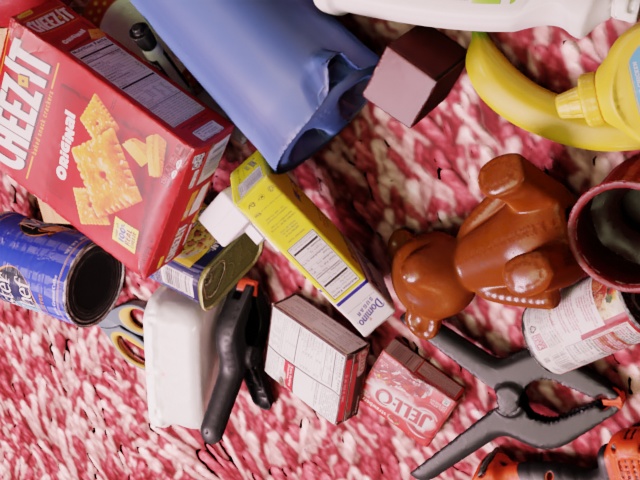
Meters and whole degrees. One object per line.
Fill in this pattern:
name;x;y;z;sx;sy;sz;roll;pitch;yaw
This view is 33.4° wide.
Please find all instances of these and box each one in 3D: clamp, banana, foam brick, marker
clamp;0.171;0.155;0.984;0.210;0.036;0.164;5;99;21
clamp;-0.077;0.121;1.120;0.039;0.120;0.171;13;99;20
banana;0.192;-0.112;0.856;0.198;0.037;0.070;31;126;16
foam brick;0.080;-0.138;0.887;0.051;0.078;0.053;36;128;9
marker;-0.144;-0.161;0.975;0.020;0.020;0.121;20;164;22

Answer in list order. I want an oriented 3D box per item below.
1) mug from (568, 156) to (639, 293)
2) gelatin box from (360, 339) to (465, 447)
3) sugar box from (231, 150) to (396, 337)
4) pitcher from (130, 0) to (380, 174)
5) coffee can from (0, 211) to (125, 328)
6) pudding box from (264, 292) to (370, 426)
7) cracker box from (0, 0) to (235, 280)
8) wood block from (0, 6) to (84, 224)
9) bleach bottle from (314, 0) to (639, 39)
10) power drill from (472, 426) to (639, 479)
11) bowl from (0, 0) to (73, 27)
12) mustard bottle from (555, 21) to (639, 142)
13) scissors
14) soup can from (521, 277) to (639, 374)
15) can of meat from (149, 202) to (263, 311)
mug;0.257;-0.007;0.840;0.093;0.081;0.117;-18;103;37
gelatin box;0.089;0.153;1.060;0.089;0.030;0.073;35;127;12
sugar box;-0.006;0.001;0.972;0.048;0.093;0.176;-43;110;10
pitcher;-0.069;-0.181;0.938;0.243;0.144;0.149;47;117;8
coffee can;-0.306;0.032;1.200;0.140;0.102;0.103;15;121;25
pudding box;-0.005;0.120;1.079;0.114;0.039;0.090;31;126;34
cracker box;-0.202;-0.091;0.979;0.214;0.072;0.164;36;128;10
wood block;-0.250;-0.127;1.092;0.091;0.090;0.206;3;115;30
bleach bottle;0.124;-0.202;0.829;0.251;0.068;0.102;18;102;22
power drill;0.248;0.263;1.001;0.188;0.057;0.184;-10;105;32
bowl;-0.279;-0.252;1.021;0.162;0.162;0.055;3;139;31
mustard bottle;0.267;-0.118;0.773;0.192;0.058;0.096;-11;108;25
scissors;-0.258;0.077;1.248;0.202;0.016;0.096;37;126;11
soup can;0.230;0.067;0.903;0.102;0.068;0.068;-32;95;39
can of meat;-0.120;0.011;1.073;0.084;0.102;0.057;25;142;22
